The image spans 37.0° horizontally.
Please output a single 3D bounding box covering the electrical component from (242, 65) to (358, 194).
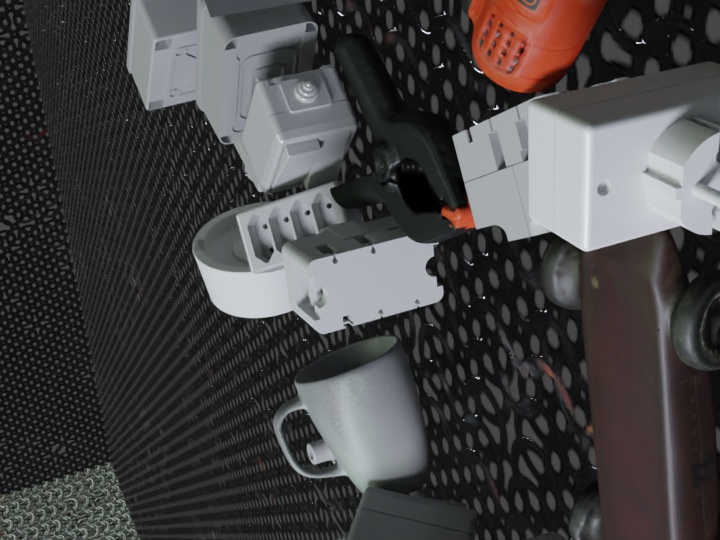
[{"bbox_3d":[-0.043,-0.101,0.782,0.096,0.062,0.061,119,132,-63],"label":"electrical component"}]

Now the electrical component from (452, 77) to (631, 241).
[{"bbox_3d":[0.087,-0.047,0.490,0.089,0.050,0.055,167,88,-70],"label":"electrical component"}]

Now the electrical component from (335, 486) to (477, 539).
[{"bbox_3d":[0.030,0.192,0.742,0.061,0.096,0.061,-66,-17,-49],"label":"electrical component"}]

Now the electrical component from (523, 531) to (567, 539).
[{"bbox_3d":[0.100,0.183,0.622,0.055,0.047,0.055,165,90,-70],"label":"electrical component"}]

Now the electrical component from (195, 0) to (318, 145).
[{"bbox_3d":[-0.082,-0.160,0.823,0.057,0.078,0.113,60,155,29],"label":"electrical component"}]

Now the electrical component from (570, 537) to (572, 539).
[{"bbox_3d":[0.124,0.178,0.559,0.077,0.044,0.079,-174,70,-69],"label":"electrical component"}]

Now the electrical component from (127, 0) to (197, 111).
[{"bbox_3d":[-0.133,-0.191,0.891,0.056,0.109,0.108,66,158,16],"label":"electrical component"}]

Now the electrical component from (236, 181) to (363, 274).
[{"bbox_3d":[-0.037,-0.032,0.813,0.076,0.083,0.047,-7,-99,-72],"label":"electrical component"}]

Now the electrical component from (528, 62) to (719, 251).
[{"bbox_3d":[0.114,-0.036,0.377,0.076,0.083,0.047,-138,38,-56],"label":"electrical component"}]

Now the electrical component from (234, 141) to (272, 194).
[{"bbox_3d":[-0.077,-0.097,0.898,0.075,0.047,0.083,99,149,-49],"label":"electrical component"}]

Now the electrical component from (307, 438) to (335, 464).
[{"bbox_3d":[-0.011,0.139,0.867,0.048,0.062,0.048,165,90,-70],"label":"electrical component"}]

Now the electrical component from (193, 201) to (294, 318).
[{"bbox_3d":[-0.079,-0.004,0.890,0.108,0.108,0.060,-132,27,-52],"label":"electrical component"}]

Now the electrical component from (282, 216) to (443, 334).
[{"bbox_3d":[0.000,0.000,0.698,0.056,0.089,0.050,-146,45,-61],"label":"electrical component"}]
